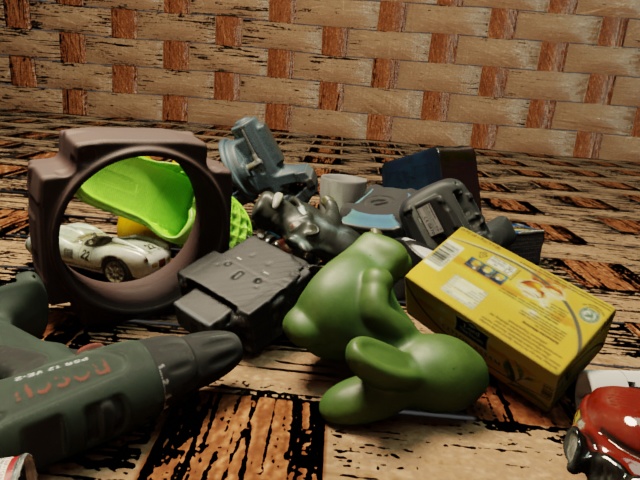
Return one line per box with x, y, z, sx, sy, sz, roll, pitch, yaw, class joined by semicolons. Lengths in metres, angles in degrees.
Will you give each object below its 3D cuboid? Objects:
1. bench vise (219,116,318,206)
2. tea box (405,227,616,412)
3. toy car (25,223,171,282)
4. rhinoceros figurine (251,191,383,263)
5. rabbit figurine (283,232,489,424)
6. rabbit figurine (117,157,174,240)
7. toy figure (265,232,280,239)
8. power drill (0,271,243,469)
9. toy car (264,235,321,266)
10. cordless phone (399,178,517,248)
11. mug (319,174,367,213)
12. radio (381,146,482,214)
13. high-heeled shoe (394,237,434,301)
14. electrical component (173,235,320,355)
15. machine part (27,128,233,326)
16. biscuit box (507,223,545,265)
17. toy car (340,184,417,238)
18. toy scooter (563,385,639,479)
-0.130;-0.091;0.958;0.241;0.223;0.129;-25;30;13;bench vise
0.177;0.069;0.524;0.098;0.068;0.170;-36;50;-22;tea box
-0.294;0.013;0.709;0.202;0.056;0.073;11;18;18;toy car
-0.001;-0.002;0.714;0.190;0.073;0.112;31;33;-5;rhinoceros figurine
0.064;0.088;0.473;0.170;0.121;0.159;31;31;26;rabbit figurine
-0.234;-0.047;0.811;0.122;0.162;0.173;23;39;16;rabbit figurine
-0.022;-0.015;0.865;0.154;0.064;0.058;-3;32;-29;toy figure
-0.209;0.097;0.440;0.208;0.085;0.232;25;28;31;power drill
-0.064;0.029;0.732;0.089;0.053;0.202;8;18;20;toy car
0.214;-0.025;0.770;0.184;0.146;0.089;-25;-4;-38;cordless phone
0.043;-0.060;0.959;0.081;0.107;0.109;16;16;30;mug
0.188;-0.088;0.954;0.073;0.131;0.230;-5;1;-19;radio
0.175;0.053;0.672;0.145;0.086;0.249;2;22;-14;high-heeled shoe
-0.082;0.057;0.565;0.115;0.058;0.134;21;40;34;electrical component
-0.201;-0.017;0.585;0.201;0.200;0.087;-7;23;-35;machine part
0.261;0.011;0.858;0.203;0.062;0.059;-3;17;-26;biscuit box
0.098;-0.020;0.843;0.109;0.102;0.162;9;27;21;toy car
0.226;0.163;0.333;0.135;0.075;0.184;-8;25;-32;toy scooter
